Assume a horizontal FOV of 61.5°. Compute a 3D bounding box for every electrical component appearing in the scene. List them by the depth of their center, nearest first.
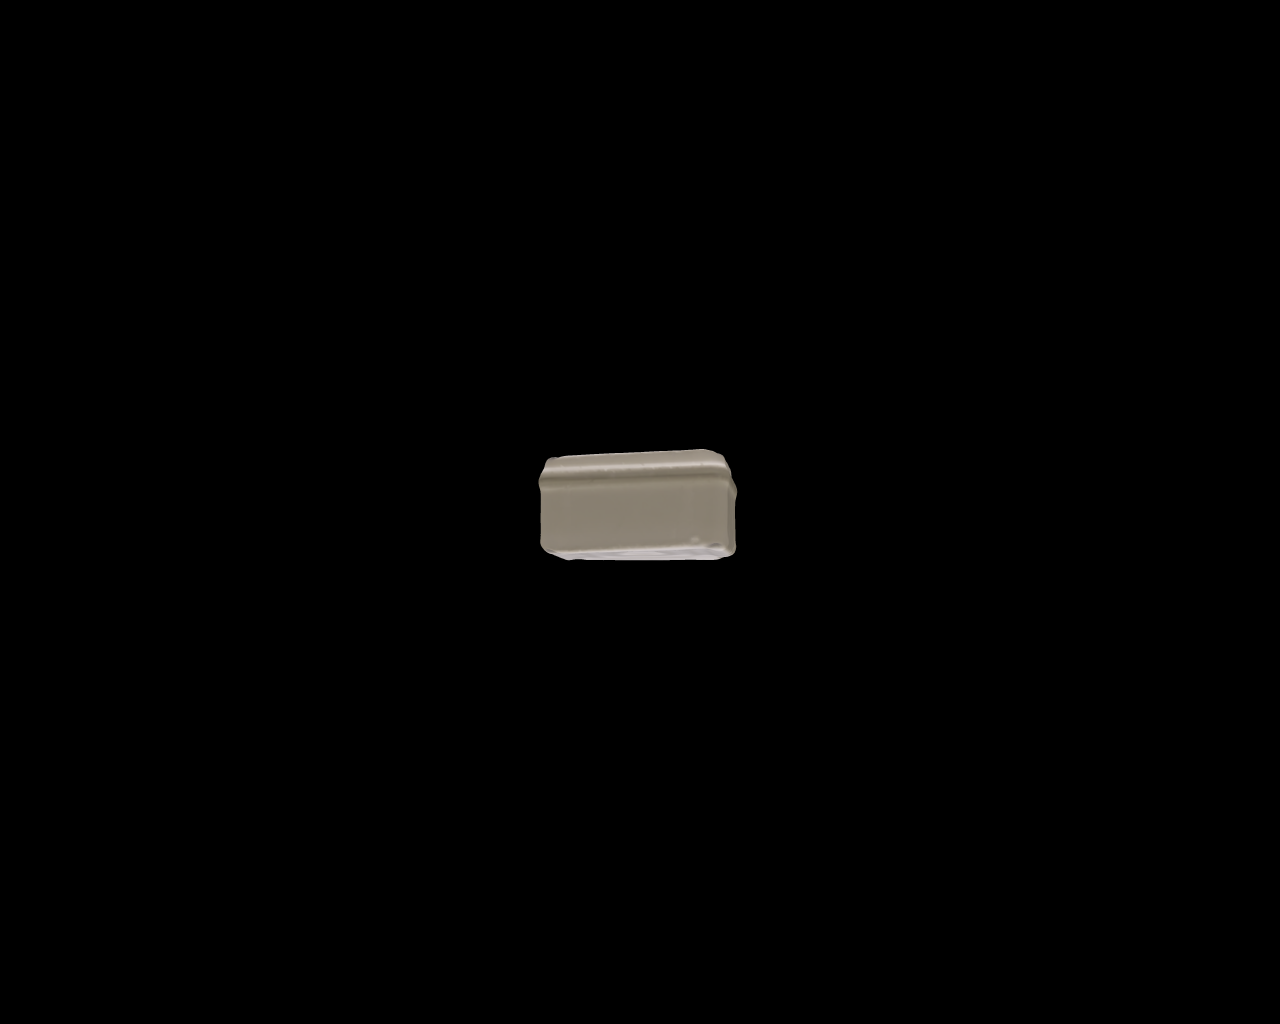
[{"bbox_3d":[0.001,-0.003,0.650,0.113,0.057,0.078,-1,-7,9],"label":"electrical component"}]
